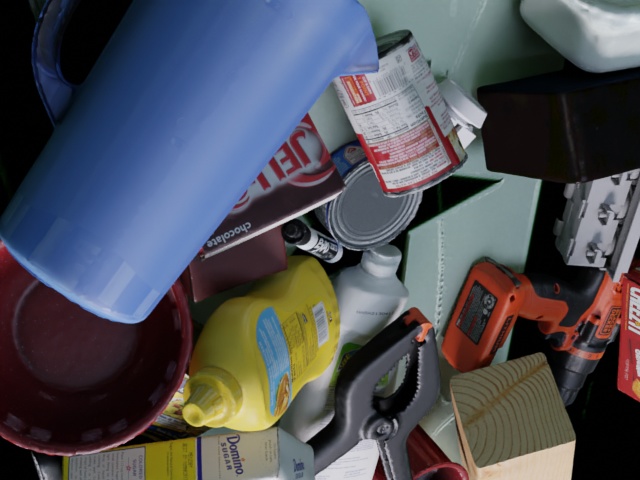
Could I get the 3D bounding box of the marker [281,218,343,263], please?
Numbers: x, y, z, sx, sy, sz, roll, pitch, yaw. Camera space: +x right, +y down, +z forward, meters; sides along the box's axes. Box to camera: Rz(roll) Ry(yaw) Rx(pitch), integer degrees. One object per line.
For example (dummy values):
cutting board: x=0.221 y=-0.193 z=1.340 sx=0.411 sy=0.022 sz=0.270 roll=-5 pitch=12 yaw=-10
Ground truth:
marker: x=-0.005 y=0.001 z=0.811 sx=0.020 sy=0.020 sz=0.121 roll=-47 pitch=164 yaw=4

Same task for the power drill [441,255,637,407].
power drill: x=0.208 y=0.088 z=1.024 sx=0.187 sy=0.057 sz=0.184 roll=1 pitch=117 yaw=-36

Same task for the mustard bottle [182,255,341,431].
mustard bottle: x=-0.046 y=0.085 z=0.782 sx=0.191 sy=0.058 sz=0.096 roll=-40 pitch=125 yaw=-60

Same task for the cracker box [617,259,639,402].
cracker box: x=0.383 y=0.048 z=1.063 sx=0.213 sy=0.072 sz=0.164 roll=-36 pitch=135 yaw=-27

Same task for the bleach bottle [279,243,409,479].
bleach bottle: x=0.028 y=0.117 z=0.925 sx=0.102 sy=0.068 sz=0.251 roll=1 pitch=118 yaw=-31

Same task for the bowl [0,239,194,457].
bowl: x=-0.169 y=0.063 z=0.734 sx=0.162 sy=0.055 sz=0.162 roll=0 pitch=90 yaw=-8

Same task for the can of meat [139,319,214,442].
can of meat: x=-0.109 y=0.111 z=0.819 sx=0.084 sy=0.057 sz=0.102 roll=-33 pitch=137 yaw=23

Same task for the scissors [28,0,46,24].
scissors: x=-0.191 y=-0.196 z=0.595 sx=0.096 sy=0.016 sz=0.202 roll=-7 pitch=124 yaw=-27

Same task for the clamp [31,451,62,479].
clamp: x=-0.210 y=0.232 z=0.869 sx=0.120 sy=0.039 sz=0.171 roll=-47 pitch=137 yaw=11

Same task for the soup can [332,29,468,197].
soup can: x=0.056 y=-0.091 z=0.768 sx=0.068 sy=0.069 sz=0.102 roll=-30 pitch=107 yaw=-11

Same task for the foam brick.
foam brick: x=-0.071 y=0.001 z=0.787 sx=0.078 sy=0.051 sz=0.053 roll=-19 pitch=128 yaw=-21

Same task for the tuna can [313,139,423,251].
tuna can: x=0.037 y=-0.037 z=0.841 sx=0.086 sy=0.034 sz=0.086 roll=-17 pitch=128 yaw=-22

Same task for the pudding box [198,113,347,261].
pudding box: x=-0.051 y=-0.049 z=0.739 sx=0.113 sy=0.090 sz=0.039 roll=-27 pitch=175 yaw=-13

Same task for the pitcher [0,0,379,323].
pitcher: x=-0.095 y=-0.080 z=0.648 sx=0.243 sy=0.149 sz=0.144 roll=-55 pitch=146 yaw=2

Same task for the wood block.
wood block: x=0.182 y=0.198 z=1.011 sx=0.091 sy=0.090 sz=0.206 roll=-16 pitch=148 yaw=2

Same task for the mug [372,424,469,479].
mug: x=0.075 y=0.233 z=1.021 sx=0.093 sy=0.082 sz=0.117 roll=23 pitch=107 yaw=-41

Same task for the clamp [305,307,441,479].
clamp: x=0.035 y=0.152 z=0.885 sx=0.164 sy=0.036 sz=0.210 roll=5 pitch=114 yaw=-27

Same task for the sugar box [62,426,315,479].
sugar box: x=-0.100 y=0.183 z=0.828 sx=0.176 sy=0.048 sz=0.093 roll=-8 pitch=158 yaw=15
